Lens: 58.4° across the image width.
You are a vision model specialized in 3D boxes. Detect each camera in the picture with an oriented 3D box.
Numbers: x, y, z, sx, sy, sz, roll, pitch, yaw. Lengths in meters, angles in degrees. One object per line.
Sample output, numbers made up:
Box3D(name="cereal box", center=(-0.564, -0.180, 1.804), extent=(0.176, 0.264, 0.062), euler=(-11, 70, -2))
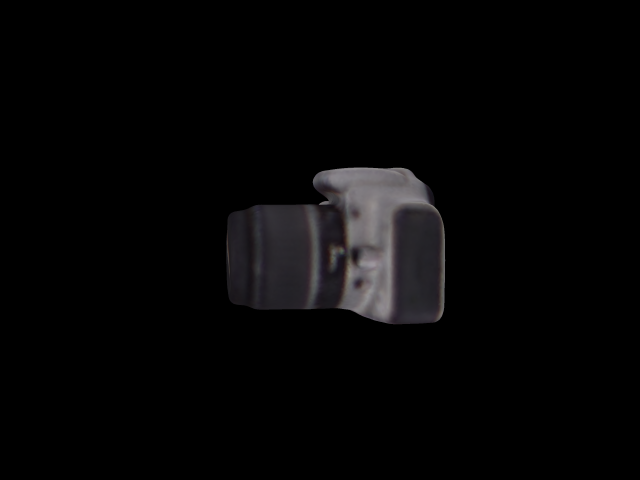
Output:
Box3D(name="camera", center=(0.004, 0.001, 0.400), extent=(0.137, 0.101, 0.143), euler=(0, 0, -13))
